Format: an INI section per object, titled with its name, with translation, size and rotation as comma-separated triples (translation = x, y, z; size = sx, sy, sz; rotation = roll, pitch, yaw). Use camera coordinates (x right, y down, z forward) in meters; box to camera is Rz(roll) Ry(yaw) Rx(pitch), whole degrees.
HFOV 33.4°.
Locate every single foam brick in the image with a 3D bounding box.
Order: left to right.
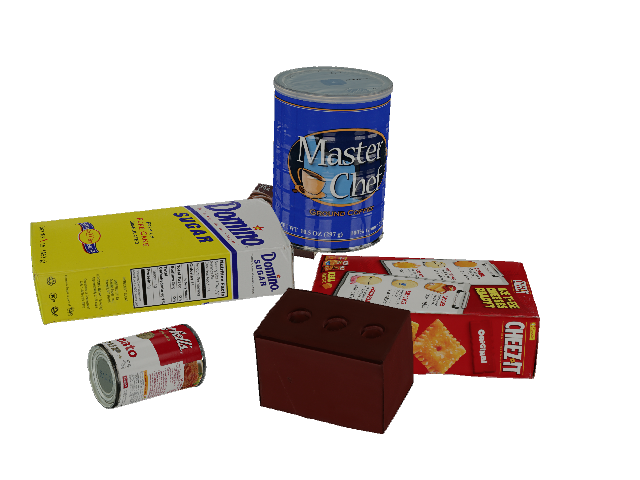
[foam brick]
translation = 0.008, 0.067, 0.602
size = 0.078, 0.051, 0.053
rotation = 10, 31, 19

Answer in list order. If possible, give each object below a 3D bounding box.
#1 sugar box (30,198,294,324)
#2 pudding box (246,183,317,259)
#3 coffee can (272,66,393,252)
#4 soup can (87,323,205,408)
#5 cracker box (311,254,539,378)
[sugar box]
translation = -0.114, 0.011, 0.760
size = 0.176, 0.048, 0.093
rotation = -9, 27, -12
[pudding box]
translation = -0.037, -0.022, 1.155
size = 0.090, 0.039, 0.113
rotation = 9, 25, 7
[coffee can]
translation = 0.009, -0.073, 0.940
size = 0.103, 0.140, 0.103
rotation = 2, 22, -1
[soup can]
translation = -0.178, 0.128, 1.090
size = 0.102, 0.068, 0.069
rotation = -11, 6, -36
[cracker box]
translation = 0.098, 0.073, 1.051
size = 0.214, 0.072, 0.164
rotation = 2, 17, 5
